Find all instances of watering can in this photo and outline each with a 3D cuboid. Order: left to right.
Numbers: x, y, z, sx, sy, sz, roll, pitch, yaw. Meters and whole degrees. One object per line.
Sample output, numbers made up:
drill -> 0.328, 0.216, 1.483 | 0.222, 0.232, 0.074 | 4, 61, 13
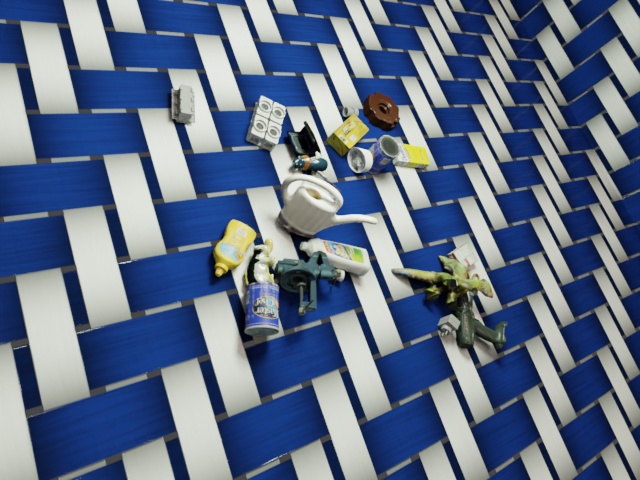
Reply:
watering can -> 0.005, -0.088, 1.757 | 0.346, 0.220, 0.106 | 31, 36, -15

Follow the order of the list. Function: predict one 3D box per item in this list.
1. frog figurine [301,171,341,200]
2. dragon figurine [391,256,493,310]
frog figurine -> -0.022, -0.155, 1.866 | 0.160, 0.123, 0.136 | -43, 103, -3
dragon figurine -> 0.488, 0.140, 2.007 | 0.411, 0.120, 0.247 | 25, 29, 6
